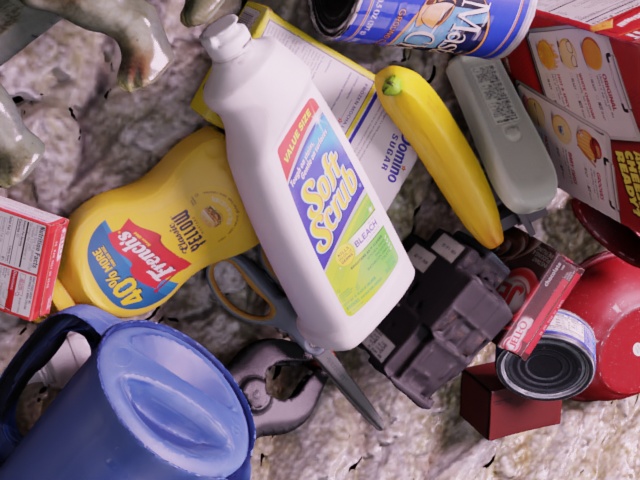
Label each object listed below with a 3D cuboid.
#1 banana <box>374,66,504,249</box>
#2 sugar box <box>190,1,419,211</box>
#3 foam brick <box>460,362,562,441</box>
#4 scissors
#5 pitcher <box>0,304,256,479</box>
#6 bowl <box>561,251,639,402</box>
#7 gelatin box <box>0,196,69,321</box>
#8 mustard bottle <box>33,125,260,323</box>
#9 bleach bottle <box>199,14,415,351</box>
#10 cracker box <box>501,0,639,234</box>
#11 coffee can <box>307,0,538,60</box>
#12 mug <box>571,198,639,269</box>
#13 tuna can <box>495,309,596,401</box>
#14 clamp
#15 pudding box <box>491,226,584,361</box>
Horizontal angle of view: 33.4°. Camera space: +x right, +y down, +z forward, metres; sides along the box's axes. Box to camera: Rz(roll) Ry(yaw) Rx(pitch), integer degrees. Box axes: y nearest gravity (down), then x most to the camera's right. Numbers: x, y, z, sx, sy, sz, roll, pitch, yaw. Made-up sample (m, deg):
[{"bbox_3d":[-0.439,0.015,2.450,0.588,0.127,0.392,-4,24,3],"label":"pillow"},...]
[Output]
[{"bbox_3d":[0.087,-0.070,0.805,0.037,0.069,0.197,-20,136,25],"label":"banana"},{"bbox_3d":[0.000,-0.099,0.817,0.176,0.048,0.093,27,98,-32],"label":"sugar box"},{"bbox_3d":[0.176,0.143,0.980,0.078,0.051,0.053,-8,111,-20],"label":"foam brick"},{"bbox_3d":[0.001,0.063,0.860,0.201,0.016,0.096,37,96,-11],"label":"scissors"},{"bbox_3d":[-0.176,0.172,0.776,0.144,0.149,0.243,27,119,-36],"label":"pitcher"},{"bbox_3d":[0.285,0.092,1.004,0.162,0.055,0.162,-8,112,-20],"label":"bowl"},{"bbox_3d":[-0.226,0.008,0.747,0.089,0.030,0.073,18,105,9],"label":"gelatin box"},{"bbox_3d":[-0.133,0.003,0.792,0.191,0.058,0.096,-33,123,-8],"label":"mustard bottle"},{"bbox_3d":[-0.020,-0.042,0.761,0.102,0.068,0.250,-46,126,-24],"label":"bleach bottle"},{"bbox_3d":[0.220,-0.105,0.809,0.072,0.214,0.164,-26,117,-11],"label":"cracker box"},{"bbox_3d":[0.074,-0.190,0.779,0.140,0.103,0.103,2,108,-23],"label":"coffee can"},{"bbox_3d":[0.280,-0.038,0.926,0.081,0.093,0.117,-46,154,-7],"label":"mug"},{"bbox_3d":[0.193,0.099,0.915,0.086,0.033,0.086,6,132,7],"label":"tuna can"},{"bbox_3d":[-0.066,0.122,0.861,0.171,0.039,0.120,-34,96,-32],"label":"clamp"},{"bbox_3d":[0.157,0.037,0.895,0.039,0.114,0.090,30,95,-26],"label":"pudding box"}]
